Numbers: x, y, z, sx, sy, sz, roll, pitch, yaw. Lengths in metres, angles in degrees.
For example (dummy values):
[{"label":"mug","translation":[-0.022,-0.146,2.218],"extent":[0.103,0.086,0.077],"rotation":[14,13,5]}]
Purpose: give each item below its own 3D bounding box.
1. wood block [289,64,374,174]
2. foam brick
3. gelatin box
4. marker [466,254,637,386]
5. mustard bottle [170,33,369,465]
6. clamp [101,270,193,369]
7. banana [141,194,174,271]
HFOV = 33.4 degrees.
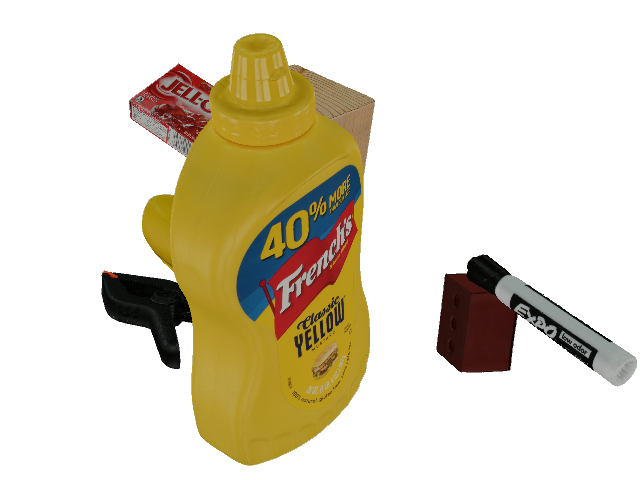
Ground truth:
[{"label":"wood block","translation":[-0.029,-0.024,0.870],"extent":[0.090,0.206,0.090],"rotation":[30,38,32]},{"label":"foam brick","translation":[0.140,0.073,0.954],"extent":[0.051,0.078,0.053],"rotation":[-3,18,-21]},{"label":"gelatin box","translation":[-0.130,-0.125,1.040],"extent":[0.089,0.030,0.073],"rotation":[35,54,16]},{"label":"marker","translation":[0.126,0.041,0.604],"extent":[0.020,0.020,0.121],"rotation":[0,28,-40]},{"label":"mustard bottle","translation":[-0.020,0.002,0.455],"extent":[0.058,0.192,0.096],"rotation":[27,47,33]},{"label":"clamp","translation":[-0.164,0.076,1.116],"extent":[0.210,0.036,0.164],"rotation":[16,20,30]},{"label":"banana","translation":[-0.067,0.005,0.683],"extent":[0.069,0.037,0.198],"rotation":[-14,28,-28]}]
